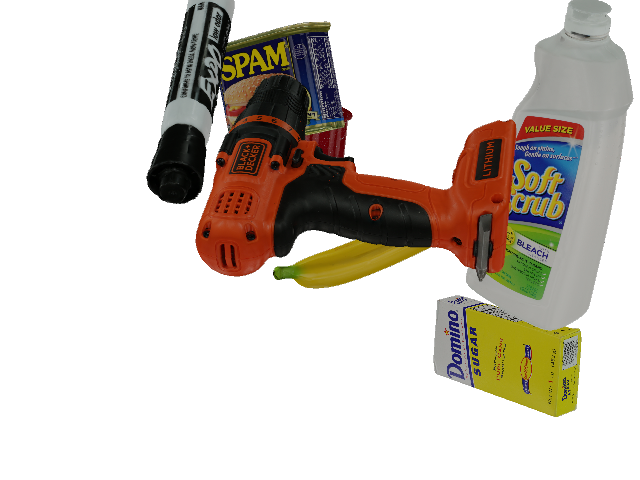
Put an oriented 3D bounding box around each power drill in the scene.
[{"bbox_3d":[0.027,-0.044,0.675,0.188,0.057,0.184,3,42,10],"label":"power drill"}]

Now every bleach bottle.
[{"bbox_3d":[0.173,-0.059,0.799,0.067,0.251,0.103,-25,42,-35],"label":"bleach bottle"}]

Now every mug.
[{"bbox_3d":[-0.005,-0.124,1.330,0.093,0.081,0.117,15,24,23],"label":"mug"}]

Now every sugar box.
[{"bbox_3d":[0.205,0.126,1.193,0.048,0.093,0.177,-10,16,-43],"label":"sugar box"}]

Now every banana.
[{"bbox_3d":[0.057,0.007,0.992,0.198,0.037,0.069,-22,-5,9],"label":"banana"}]

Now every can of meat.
[{"bbox_3d":[-0.034,-0.123,0.859,0.102,0.084,0.057,-8,6,35],"label":"can of meat"}]

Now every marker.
[{"bbox_3d":[-0.046,-0.056,0.393,0.020,0.020,0.121,0,43,2],"label":"marker"}]
